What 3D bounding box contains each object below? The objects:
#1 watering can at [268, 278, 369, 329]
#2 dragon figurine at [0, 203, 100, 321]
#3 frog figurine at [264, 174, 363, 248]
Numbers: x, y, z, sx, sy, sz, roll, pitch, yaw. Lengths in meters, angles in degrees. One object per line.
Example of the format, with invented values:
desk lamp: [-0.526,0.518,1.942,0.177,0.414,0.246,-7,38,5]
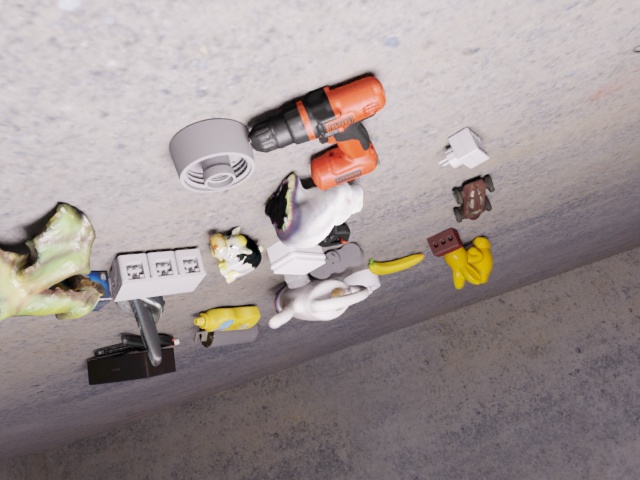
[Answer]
watering can: [-0.037,0.156,1.284,0.349,0.104,0.223,-10,-178,-42]
dragon figurine: [-0.439,0.023,0.709,0.245,0.124,0.400,-34,147,-19]
frog figurine: [0.003,-0.044,0.878,0.159,0.125,0.134,7,130,-27]
